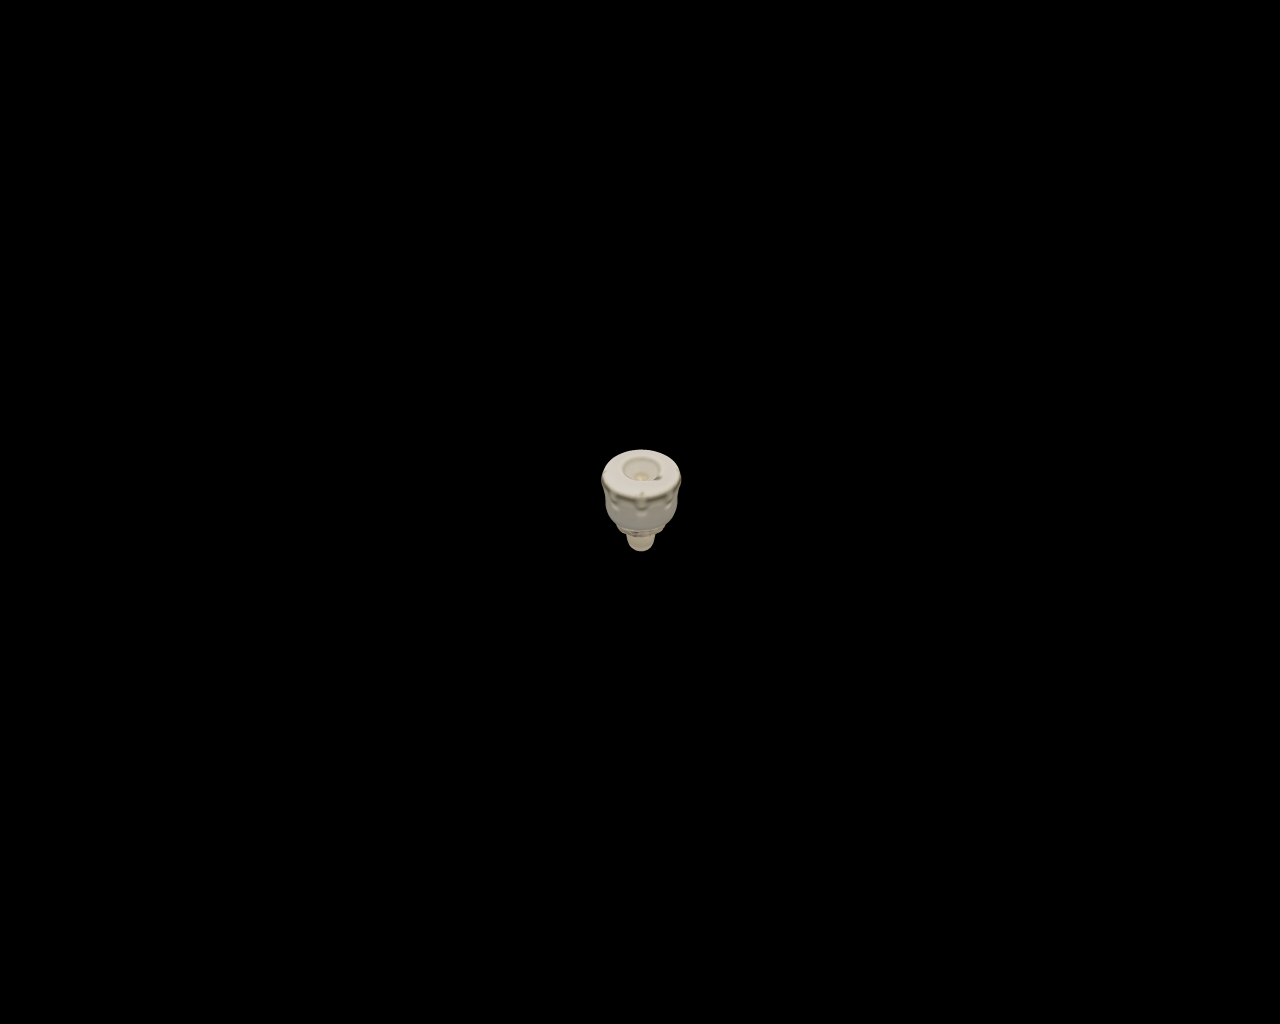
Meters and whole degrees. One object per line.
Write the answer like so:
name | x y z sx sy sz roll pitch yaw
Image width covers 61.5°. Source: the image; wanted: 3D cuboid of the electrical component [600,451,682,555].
electrical component | 0.001 -0.003 0.650 0.048 0.062 0.048 0 39 0
